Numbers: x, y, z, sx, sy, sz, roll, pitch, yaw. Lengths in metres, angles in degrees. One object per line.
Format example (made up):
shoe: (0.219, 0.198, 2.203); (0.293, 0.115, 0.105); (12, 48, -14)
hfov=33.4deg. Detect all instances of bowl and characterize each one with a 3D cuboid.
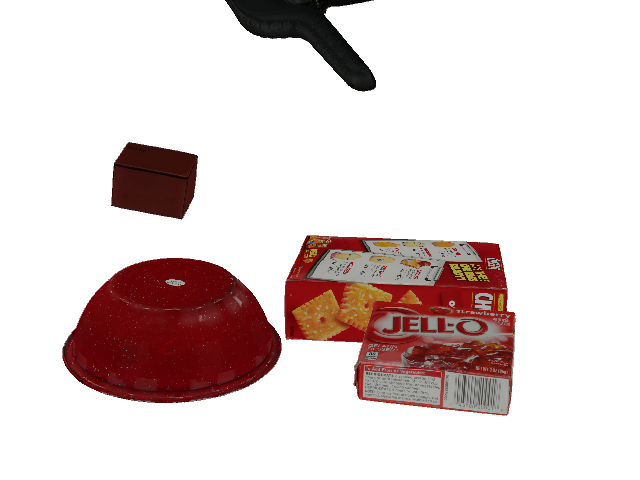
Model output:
bowl: (-0.108, 0.055, 0.783); (0.162, 0.055, 0.162); (2, 22, -1)

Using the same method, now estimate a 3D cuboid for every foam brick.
foam brick: (-0.170, -0.062, 1.100); (0.078, 0.051, 0.053); (11, 31, 3)

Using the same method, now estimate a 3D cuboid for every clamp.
clamp: (0.000, -0.191, 0.831); (0.172, 0.120, 0.039); (30, -26, 20)

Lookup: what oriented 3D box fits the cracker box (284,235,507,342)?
cracker box: (0.079, 0.051, 1.099); (0.214, 0.072, 0.164); (3, 16, 6)

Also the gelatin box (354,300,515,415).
gelatin box: (0.069, 0.067, 0.631); (0.089, 0.030, 0.073); (5, 27, 10)
